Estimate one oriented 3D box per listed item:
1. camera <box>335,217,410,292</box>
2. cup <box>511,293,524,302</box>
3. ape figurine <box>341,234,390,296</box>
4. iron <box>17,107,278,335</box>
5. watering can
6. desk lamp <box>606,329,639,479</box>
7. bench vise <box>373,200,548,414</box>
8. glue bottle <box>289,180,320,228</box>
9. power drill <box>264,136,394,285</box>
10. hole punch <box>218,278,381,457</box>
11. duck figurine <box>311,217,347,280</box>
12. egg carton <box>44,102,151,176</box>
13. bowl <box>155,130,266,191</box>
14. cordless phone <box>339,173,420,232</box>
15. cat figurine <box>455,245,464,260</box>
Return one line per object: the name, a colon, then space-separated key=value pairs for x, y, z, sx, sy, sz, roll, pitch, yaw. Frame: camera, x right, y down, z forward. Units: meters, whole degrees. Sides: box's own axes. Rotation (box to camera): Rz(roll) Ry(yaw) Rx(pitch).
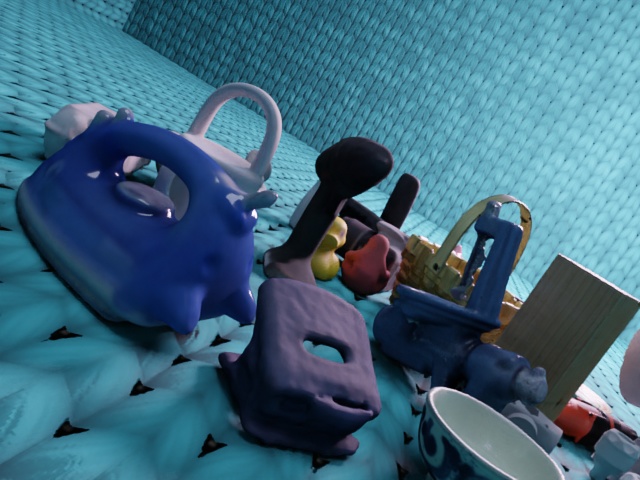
camera: x=0.093 y=0.011 z=0.987 sx=0.136 sy=0.101 sz=0.143 roll=35 pitch=12 yaw=18
cup: x=0.319 y=0.141 z=1.025 sx=0.118 sy=0.095 sz=0.091 roll=29 pitch=12 yaw=-11
ape figurine: x=0.076 y=0.034 z=0.873 sx=0.077 sy=0.092 sz=0.076 roll=33 pitch=12 yaw=13
iron: x=-0.151 y=-0.036 z=0.476 sx=0.257 sy=0.141 sz=0.119 roll=36 pitch=13 yaw=22
watering can: x=-0.109 y=-0.074 z=0.609 sx=0.101 sy=0.194 sz=0.173 roll=29 pitch=12 yaw=-7
desk lamp: x=0.445 y=0.226 z=0.695 sx=0.118 sy=0.213 sz=0.202 roll=22 pitch=14 yaw=-36
bench vise: x=0.176 y=0.079 z=0.620 sx=0.206 sy=0.219 sz=0.122 roll=38 pitch=14 yaw=31
glue bottle: x=0.014 y=-0.088 z=1.024 sx=0.037 sy=0.173 sz=0.078 roll=39 pitch=14 yaw=35
power drill: x=0.010 y=-0.038 z=0.722 sx=0.076 sy=0.208 sz=0.229 roll=28 pitch=12 yaw=-14
hole punch: x=-0.006 y=0.093 z=0.426 sx=0.109 sy=0.091 sz=0.100 roll=23 pitch=14 yaw=-32
duck figurine: x=0.008 y=0.003 z=0.846 sx=0.077 sy=0.086 sz=0.104 roll=30 pitch=12 yaw=-6
egg carton: x=-0.267 y=-0.118 z=0.704 sx=0.107 sy=0.069 sz=0.150 roll=29 pitch=12 yaw=-10
bowl: x=-0.163 y=-0.081 z=0.798 sx=0.167 sy=0.074 sz=0.167 roll=30 pitch=12 yaw=-6
cordless phone: x=0.117 y=-0.061 z=1.141 sx=0.094 sy=0.185 sz=0.147 roll=17 pitch=18 yaw=-49
cat figurine: x=0.256 y=0.067 z=1.121 sx=0.128 sy=0.117 sz=0.067 roll=18 pitch=18 yaw=-48
